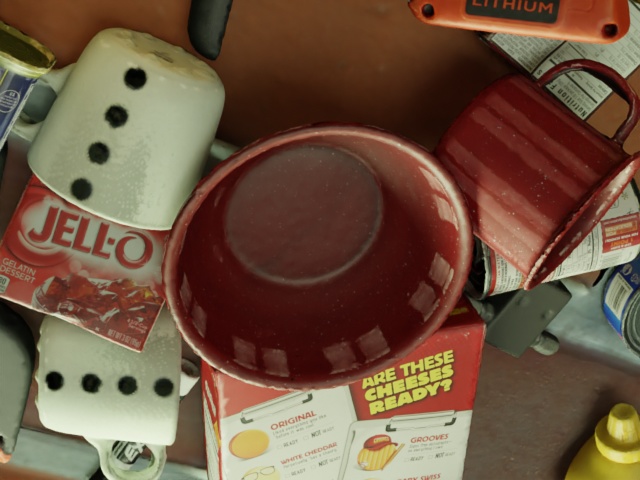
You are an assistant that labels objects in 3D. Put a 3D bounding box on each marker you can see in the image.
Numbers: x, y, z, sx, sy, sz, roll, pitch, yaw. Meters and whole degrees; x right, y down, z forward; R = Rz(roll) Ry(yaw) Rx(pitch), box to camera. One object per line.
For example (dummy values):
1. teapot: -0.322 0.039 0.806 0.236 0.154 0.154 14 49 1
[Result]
1. marker: -0.116 0.125 0.685 0.020 0.020 0.121 25 112 -29

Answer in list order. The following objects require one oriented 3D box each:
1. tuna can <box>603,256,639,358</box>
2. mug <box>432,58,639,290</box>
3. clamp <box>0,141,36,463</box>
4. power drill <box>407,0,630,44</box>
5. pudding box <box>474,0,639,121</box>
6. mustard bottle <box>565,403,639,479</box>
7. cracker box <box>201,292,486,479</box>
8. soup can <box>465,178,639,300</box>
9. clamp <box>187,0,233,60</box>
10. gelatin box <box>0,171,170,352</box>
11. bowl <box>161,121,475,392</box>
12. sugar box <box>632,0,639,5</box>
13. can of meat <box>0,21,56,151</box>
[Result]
1. tuna can: 0.238 0.039 0.726 0.086 0.034 0.086 -8 124 -12
2. mug: 0.116 -0.043 0.562 0.117 0.081 0.093 -52 163 14
3. clamp: -0.209 0.037 0.587 0.164 0.036 0.210 -25 123 1
4. power drill: 0.112 -0.186 0.471 0.184 0.057 0.188 9 114 16
5. pudding box: 0.150 -0.132 0.583 0.090 0.039 0.114 33 111 -33
6. mustard bottle: 0.234 0.198 0.816 0.096 0.058 0.191 -17 126 -5
7. cracker box: 0.009 0.128 0.688 0.164 0.072 0.214 -9 126 -14
8. soup can: 0.134 -0.008 0.642 0.102 0.068 0.068 -13 125 -9
9. clamp: -0.036 -0.167 0.503 0.120 0.039 0.171 -31 123 -1
10. gelatin box: -0.120 0.008 0.557 0.089 0.030 0.073 24 84 -13
11. bowl: -0.004 0.001 0.561 0.162 0.055 0.162 -6 123 -9
12. sugar box: 0.219 -0.185 0.497 0.093 0.048 0.176 8 118 -18
13. can of meat: -0.188 -0.071 0.492 0.102 0.057 0.084 29 104 -15
